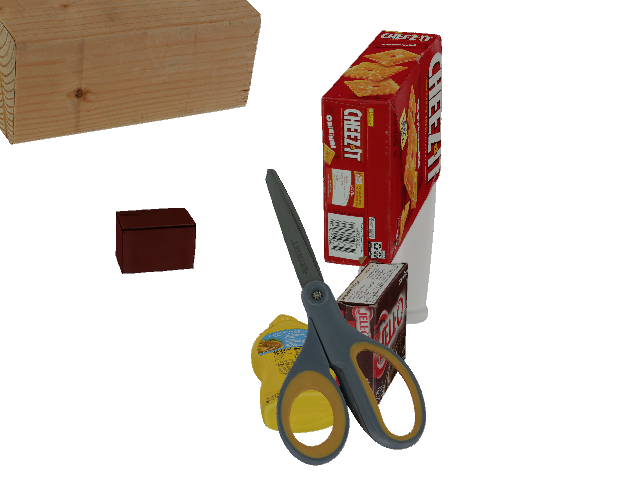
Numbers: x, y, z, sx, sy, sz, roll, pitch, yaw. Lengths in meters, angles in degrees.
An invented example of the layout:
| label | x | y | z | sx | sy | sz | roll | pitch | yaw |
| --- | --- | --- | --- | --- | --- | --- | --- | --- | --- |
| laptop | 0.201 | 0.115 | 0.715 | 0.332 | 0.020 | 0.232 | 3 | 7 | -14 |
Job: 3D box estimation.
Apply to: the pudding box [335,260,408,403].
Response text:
| label | x | y | z | sx | sy | sz | roll | pitch | yaw |
| --- | --- | --- | --- | --- | --- | --- | --- | --- | --- |
| pudding box | 0.042 | 0.074 | 0.873 | 0.039 | 0.090 | 0.113 | 6 | 18 | 14 |

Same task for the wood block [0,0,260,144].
| label | x | y | z | sx | sy | sz | roll | pitch | yaw |
| --- | --- | --- | --- | --- | --- | --- | --- | --- | --- |
| wood block | -0.162 | -0.151 | 0.855 | 0.205 | 0.091 | 0.090 | -14 | 44 | -33 |

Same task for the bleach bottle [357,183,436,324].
| label | x | y | z | sx | sy | sz | roll | pitch | yaw |
| --- | --- | --- | --- | --- | --- | --- | --- | --- | --- |
| bleach bottle | 0.097 | -0.037 | 1.228 | 0.068 | 0.251 | 0.103 | -2 | 22 | -24 |

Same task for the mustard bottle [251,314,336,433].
| label | x | y | z | sx | sy | sz | roll | pitch | yaw |
| --- | --- | --- | --- | --- | --- | --- | --- | --- | --- |
| mustard bottle | -0.032 | 0.145 | 1.252 | 0.096 | 0.058 | 0.192 | -7 | 30 | -7 |

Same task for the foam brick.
| label | x | y | z | sx | sy | sz | roll | pitch | yaw |
| --- | --- | --- | --- | --- | --- | --- | --- | --- | --- |
| foam brick | -0.174 | -0.001 | 1.124 | 0.078 | 0.051 | 0.053 | -4 | 23 | -17 |

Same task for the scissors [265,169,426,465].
| label | x | y | z | sx | sy | sz | roll | pitch | yaw |
| --- | --- | --- | --- | --- | --- | --- | --- | --- | --- |
| scissors | -0.014 | 0.051 | 0.656 | 0.096 | 0.202 | 0.016 | -32 | -22 | -13 |

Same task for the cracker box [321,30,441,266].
| label | x | y | z | sx | sy | sz | roll | pitch | yaw |
| --- | --- | --- | --- | --- | --- | --- | --- | --- | --- |
| cracker box | 0.064 | -0.094 | 1.025 | 0.072 | 0.164 | 0.213 | 7 | 28 | 17 |
